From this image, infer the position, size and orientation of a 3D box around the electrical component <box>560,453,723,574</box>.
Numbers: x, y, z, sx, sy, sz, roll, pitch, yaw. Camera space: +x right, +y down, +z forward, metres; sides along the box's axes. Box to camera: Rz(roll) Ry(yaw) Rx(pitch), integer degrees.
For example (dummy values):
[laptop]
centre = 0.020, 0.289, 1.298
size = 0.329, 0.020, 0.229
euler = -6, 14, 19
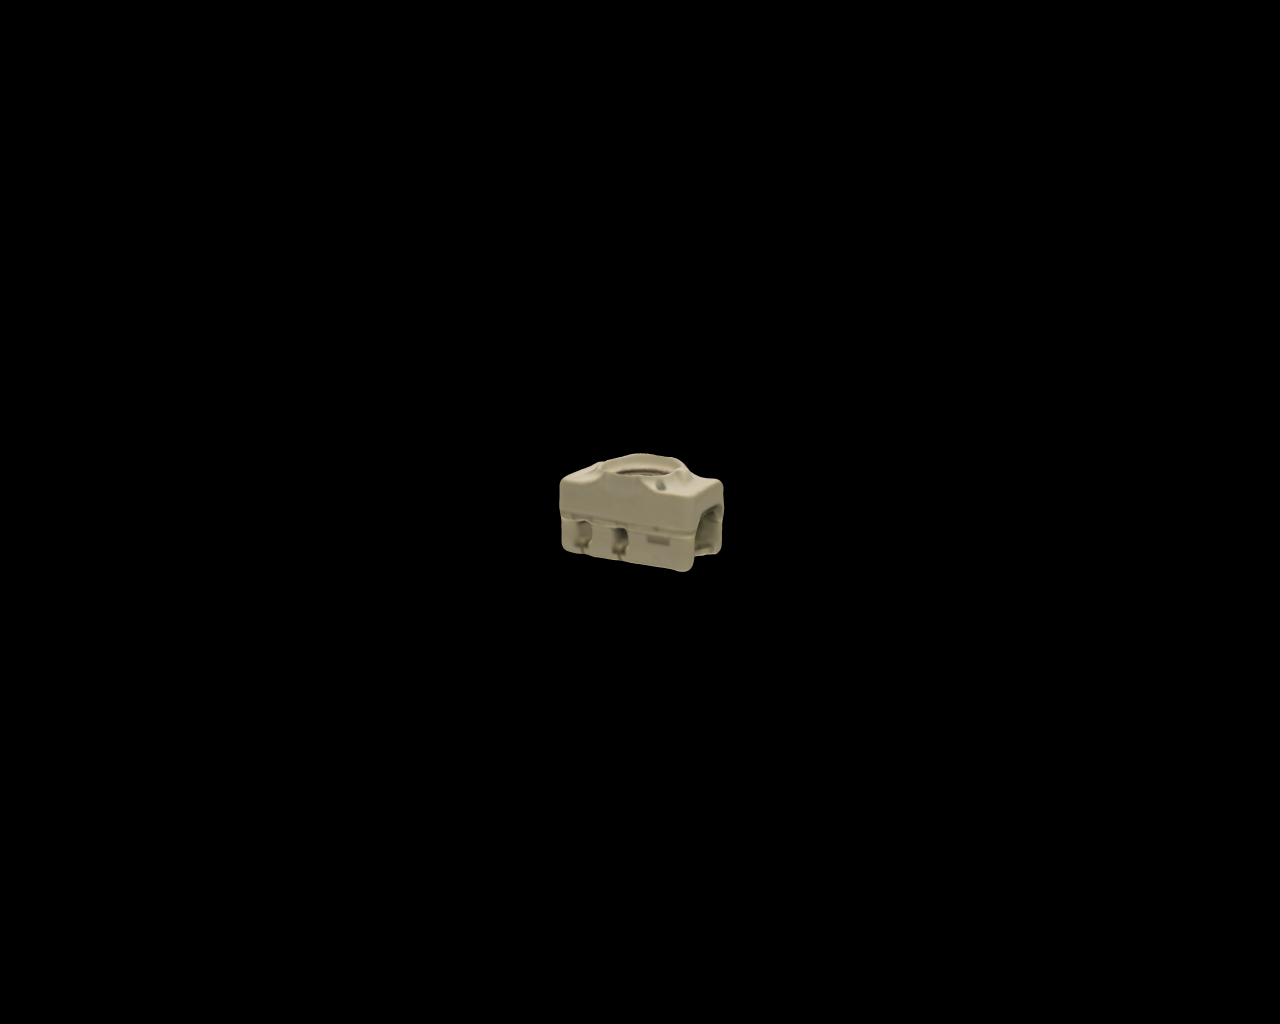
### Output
[electrical component]
centre = 0.001, -0.003, 0.650
size = 0.089, 0.055, 0.050
euler = 9, 19, 29
